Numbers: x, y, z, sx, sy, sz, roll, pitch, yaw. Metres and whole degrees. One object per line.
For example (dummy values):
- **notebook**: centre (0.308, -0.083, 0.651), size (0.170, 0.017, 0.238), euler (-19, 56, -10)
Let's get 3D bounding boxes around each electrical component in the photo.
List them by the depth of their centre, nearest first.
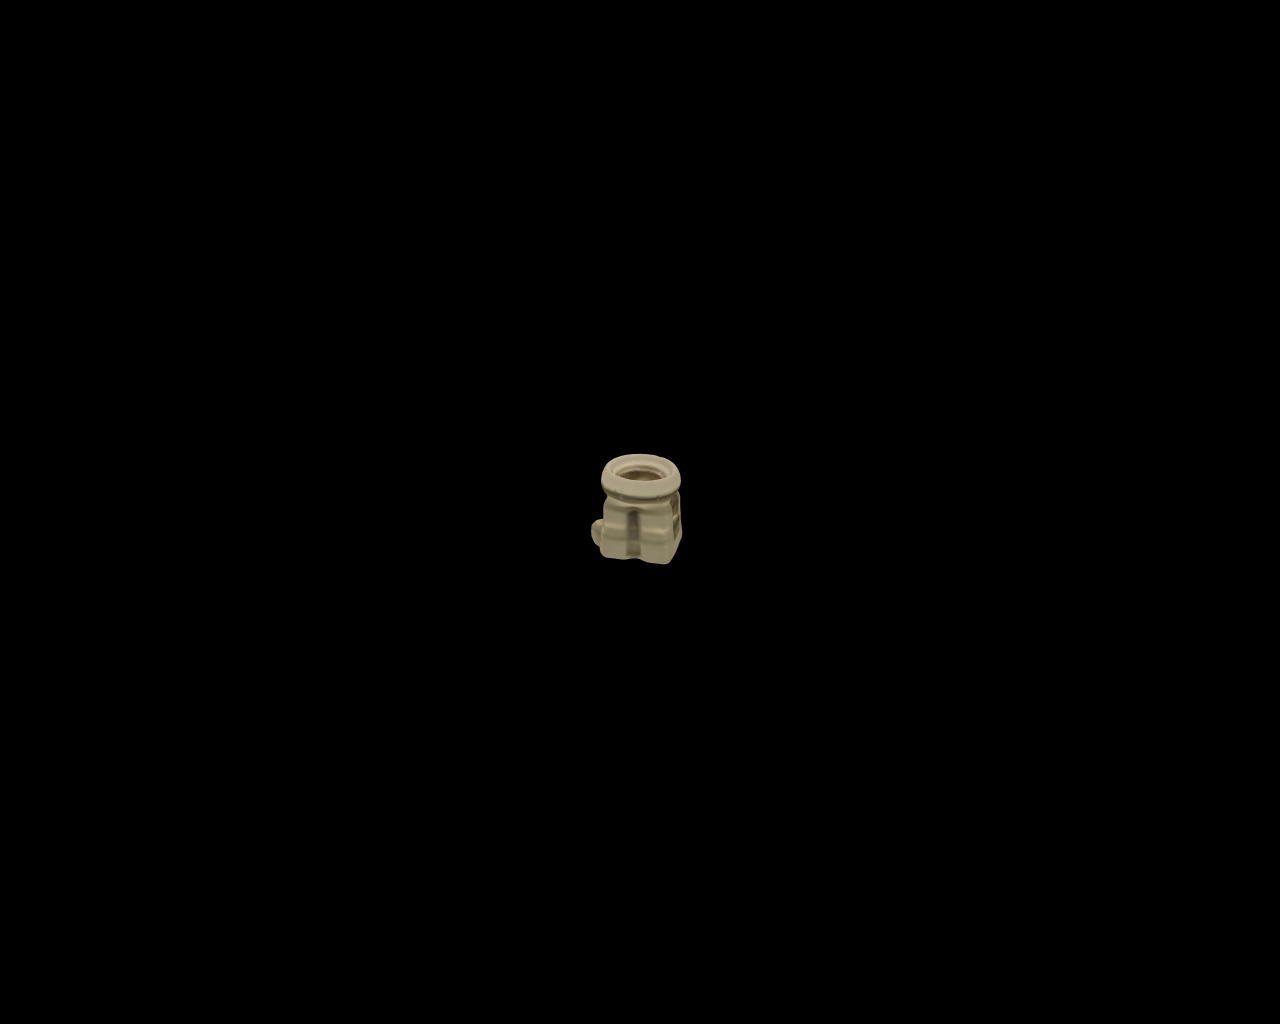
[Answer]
- **electrical component**: centre (0.001, -0.003, 0.650), size (0.066, 0.055, 0.048), euler (6, 28, 12)
